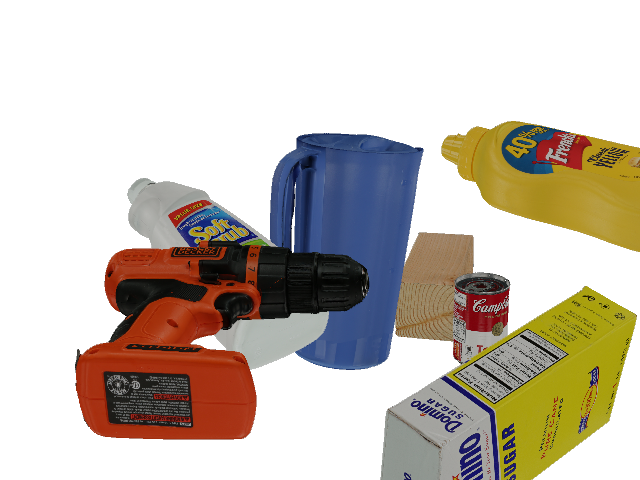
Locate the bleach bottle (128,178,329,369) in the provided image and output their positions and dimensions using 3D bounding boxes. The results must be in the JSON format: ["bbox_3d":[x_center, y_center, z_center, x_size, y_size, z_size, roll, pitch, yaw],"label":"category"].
[{"bbox_3d":[-0.104,0.013,0.949,0.102,0.068,0.251,-20,40,-34],"label":"bleach bottle"}]

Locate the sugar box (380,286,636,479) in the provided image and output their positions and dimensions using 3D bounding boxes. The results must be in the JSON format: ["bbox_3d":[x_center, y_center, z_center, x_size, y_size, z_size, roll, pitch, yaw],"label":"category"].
[{"bbox_3d":[0.111,0.104,0.626,0.175,0.093,0.048,-28,45,-35],"label":"sugar box"}]

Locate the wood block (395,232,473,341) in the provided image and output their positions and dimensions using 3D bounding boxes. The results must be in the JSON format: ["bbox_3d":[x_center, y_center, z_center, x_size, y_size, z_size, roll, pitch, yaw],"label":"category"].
[{"bbox_3d":[0.177,0.066,1.624,0.091,0.090,0.206,4,22,13],"label":"wood block"}]

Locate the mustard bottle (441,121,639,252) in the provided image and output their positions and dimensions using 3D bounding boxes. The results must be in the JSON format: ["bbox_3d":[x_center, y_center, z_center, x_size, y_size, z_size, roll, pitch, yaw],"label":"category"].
[{"bbox_3d":[0.173,-0.045,0.761,0.192,0.058,0.096,18,37,32],"label":"mustard bottle"}]

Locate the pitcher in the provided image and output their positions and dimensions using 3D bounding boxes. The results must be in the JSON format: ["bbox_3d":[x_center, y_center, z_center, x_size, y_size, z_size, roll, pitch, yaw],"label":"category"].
[{"bbox_3d":[0.023,0.009,1.132,0.149,0.243,0.145,6,12,3],"label":"pitcher"}]

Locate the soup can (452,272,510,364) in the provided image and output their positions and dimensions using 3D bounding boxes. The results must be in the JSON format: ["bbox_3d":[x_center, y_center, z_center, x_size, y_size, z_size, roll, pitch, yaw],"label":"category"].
[{"bbox_3d":[0.199,0.099,1.324,0.068,0.102,0.068,-1,19,0],"label":"soup can"}]

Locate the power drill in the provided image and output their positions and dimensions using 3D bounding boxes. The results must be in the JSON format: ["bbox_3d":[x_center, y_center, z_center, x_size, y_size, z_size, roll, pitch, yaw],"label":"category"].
[{"bbox_3d":[-0.064,0.056,0.682,0.184,0.057,0.187,-1,21,7],"label":"power drill"}]
